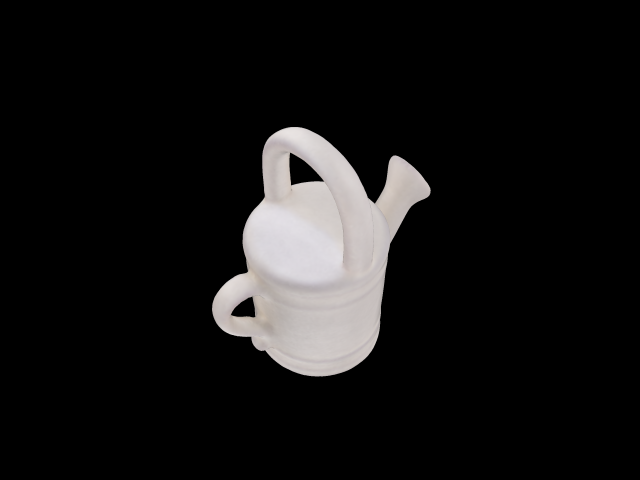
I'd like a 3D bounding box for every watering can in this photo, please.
[{"bbox_3d":[0.002,0.000,0.401,0.100,0.194,0.173,23,53,19],"label":"watering can"}]
